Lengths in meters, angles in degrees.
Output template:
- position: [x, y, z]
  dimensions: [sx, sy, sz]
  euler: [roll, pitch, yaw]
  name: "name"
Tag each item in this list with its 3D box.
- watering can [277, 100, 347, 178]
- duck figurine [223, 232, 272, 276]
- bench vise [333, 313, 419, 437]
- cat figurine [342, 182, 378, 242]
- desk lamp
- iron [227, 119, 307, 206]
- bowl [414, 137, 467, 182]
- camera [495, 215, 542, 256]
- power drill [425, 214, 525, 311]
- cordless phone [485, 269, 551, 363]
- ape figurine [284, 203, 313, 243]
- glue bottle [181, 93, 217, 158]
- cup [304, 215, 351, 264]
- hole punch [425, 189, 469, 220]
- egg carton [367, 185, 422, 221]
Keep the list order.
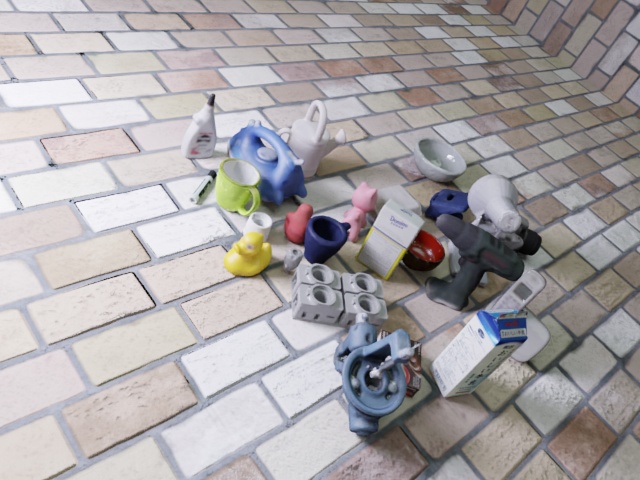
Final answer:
- position: [-0.019, -0.259, 1.428]
  dimensions: [0.173, 0.194, 0.100]
  euler: [-16, 56, -39]
  name: "watering can"
- position: [-0.138, 0.019, 1.158]
  dimensions: [0.105, 0.086, 0.077]
  euler: [-15, 56, -38]
  name: "duck figurine"
- position: [0.086, 0.201, 0.988]
  dimensions: [0.122, 0.219, 0.207]
  euler: [-3, 49, -30]
  name: "bench vise"
- position: [0.097, -0.077, 1.360]
  dimensions: [0.067, 0.117, 0.128]
  euler: [28, 41, 1]
  name: "cat figurine"
- position: [0.413, -0.031, 1.411]
  dimensions: [0.118, 0.213, 0.203]
  euler: [19, 41, -10]
  name: "desk lamp"
- position: [-0.129, -0.204, 1.352]
  dimensions: [0.119, 0.141, 0.257]
  euler: [-22, 60, -41]
  name: "iron"
- position: [0.339, -0.223, 1.675]
  dimensions: [0.168, 0.074, 0.167]
  euler: [15, 42, -14]
  name: "bowl"
- position: [0.526, -0.007, 1.533]
  dimensions: [0.137, 0.100, 0.143]
  euler: [24, 41, -4]
  name: "camera"
- position: [0.321, 0.057, 1.274]
  dimensions: [0.230, 0.208, 0.075]
  euler: [21, 41, -8]
  name: "power drill"
- position: [0.451, 0.164, 1.251]
  dimensions: [0.147, 0.185, 0.094]
  euler: [45, 43, 19]
  name: "cordless phone"
- position: [-0.039, -0.043, 1.271]
  dimensions: [0.077, 0.092, 0.076]
  euler: [35, 41, 9]
  name: "ape figurine"
- position: [-0.266, -0.263, 1.314]
  dimensions: [0.078, 0.173, 0.037]
  euler: [-13, 54, -37]
  name: "glue bottle"
- position: [0.011, 0.004, 1.247]
  dimensions: [0.118, 0.095, 0.091]
  euler: [-21, 59, -41]
  name: "cup"
- position: [0.349, -0.096, 1.537]
  dimensions: [0.101, 0.091, 0.109]
  euler: [36, 41, 10]
  name: "hole punch"
- position: [0.183, -0.082, 1.449]
  dimensions: [0.151, 0.069, 0.107]
  euler: [-17, 57, -39]
  name: "egg carton"
